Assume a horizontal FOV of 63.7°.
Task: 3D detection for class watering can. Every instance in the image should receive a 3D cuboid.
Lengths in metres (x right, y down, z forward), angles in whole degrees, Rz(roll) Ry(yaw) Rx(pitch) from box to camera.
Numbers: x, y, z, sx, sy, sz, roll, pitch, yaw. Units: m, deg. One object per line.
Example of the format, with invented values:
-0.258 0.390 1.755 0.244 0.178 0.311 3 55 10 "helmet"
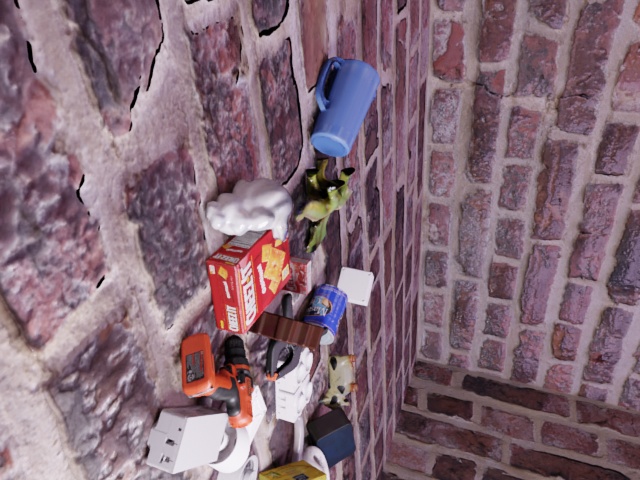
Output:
-0.056 0.700 1.515 0.229 0.104 0.341 -52 130 -48 "watering can"

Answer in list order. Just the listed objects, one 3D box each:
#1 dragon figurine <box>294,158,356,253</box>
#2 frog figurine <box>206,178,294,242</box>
0.004 -0.068 1.358 0.418 0.122 0.237 -52 154 -51 "dragon figurine"
-0.134 -0.065 0.959 0.158 0.140 0.121 17 121 -40 "frog figurine"
